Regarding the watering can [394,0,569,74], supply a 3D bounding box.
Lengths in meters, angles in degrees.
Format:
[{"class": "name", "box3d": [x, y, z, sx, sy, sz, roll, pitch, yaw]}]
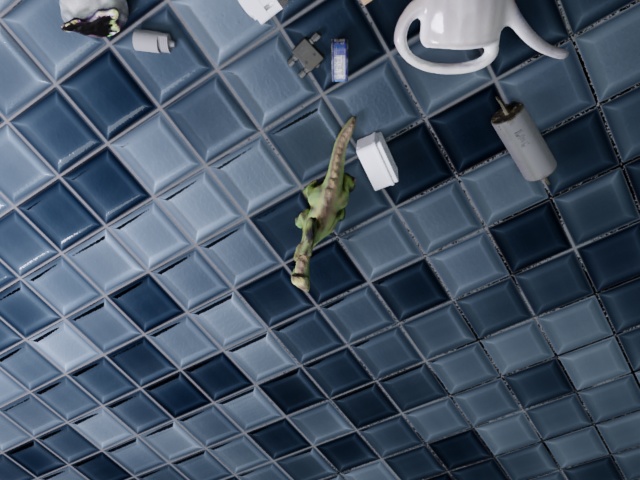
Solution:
[{"class": "watering can", "box3d": [0.317, -0.437, 0.995, 0.347, 0.106, 0.219, -3, 121, 1]}]

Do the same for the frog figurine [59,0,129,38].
[{"class": "frog figurine", "box3d": [-0.456, -0.493, 1.026, 0.136, 0.123, 0.160, -16, 82, 22]}]

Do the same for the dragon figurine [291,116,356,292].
[{"class": "dragon figurine", "box3d": [0.004, -0.058, 1.157, 0.122, 0.248, 0.401, 15, 122, 0]}]
